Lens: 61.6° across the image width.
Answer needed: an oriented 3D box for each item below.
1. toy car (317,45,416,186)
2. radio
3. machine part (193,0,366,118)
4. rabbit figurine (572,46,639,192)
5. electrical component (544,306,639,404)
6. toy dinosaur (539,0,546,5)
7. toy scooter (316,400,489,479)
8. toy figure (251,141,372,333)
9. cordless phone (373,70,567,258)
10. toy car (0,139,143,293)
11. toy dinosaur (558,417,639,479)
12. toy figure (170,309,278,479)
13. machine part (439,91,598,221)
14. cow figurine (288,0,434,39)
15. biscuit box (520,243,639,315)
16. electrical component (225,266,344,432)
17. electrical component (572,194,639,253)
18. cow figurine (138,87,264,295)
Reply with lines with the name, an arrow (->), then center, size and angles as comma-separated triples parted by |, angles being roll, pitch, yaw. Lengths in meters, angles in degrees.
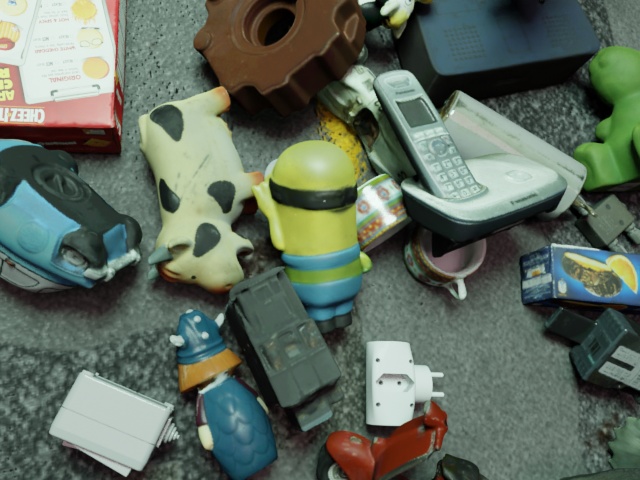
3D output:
toy car -> 0.054, -0.139, 0.587 | 0.056, 0.073, 0.202 | -36, 84, -20
radio -> 0.208, -0.249, 0.654 | 0.230, 0.073, 0.131 | -13, 76, -17
machine part -> -0.044, -0.217, 0.554 | 0.180, 0.056, 0.179 | -6, 75, 21
rabbit figurine -> 0.386, -0.153, 0.637 | 0.159, 0.121, 0.170 | -5, 78, -20
electrical component -> 0.301, 0.112, 0.561 | 0.119, 0.048, 0.074 | 27, 114, -7
toy dinosaur -> 0.251, -0.388, 0.569 | 0.105, 0.198, 0.471 | 26, 62, 4
toy scooter -> 0.096, 0.209, 0.464 | 0.184, 0.135, 0.075 | 35, 26, 3
toy figure -> 0.002, -0.002, 0.505 | 0.082, 0.089, 0.180 | -21, 105, -53
cordless phone -> 0.134, -0.088, 0.522 | 0.146, 0.088, 0.184 | -19, 77, -24
toy car -> -0.246, -0.009, 0.476 | 0.161, 0.109, 0.103 | 42, 109, -5
toy dinosaur -> 0.255, 0.280, 0.490 | 0.405, 0.131, 0.192 | -13, 65, -11
toy figure -> -0.092, 0.137, 0.484 | 0.058, 0.064, 0.154 | -34, 75, 19
machine part -> 0.205, -0.093, 0.605 | 0.243, 0.079, 0.079 | 29, 70, -2
cow figurine -> 0.043, -0.260, 0.594 | 0.168, 0.068, 0.098 | 16, 87, 28
biscuit box -> 0.330, 0.048, 0.596 | 0.203, 0.063, 0.059 | 6, 74, -10
electrical component -> -0.033, 0.100, 0.477 | 0.058, 0.115, 0.134 | -25, 79, -16
electrical component -> 0.342, -0.024, 0.641 | 0.063, 0.021, 0.094 | -37, 84, -19
cow figurine -> -0.120, -0.041, 0.517 | 0.127, 0.085, 0.195 | -18, 81, -22
